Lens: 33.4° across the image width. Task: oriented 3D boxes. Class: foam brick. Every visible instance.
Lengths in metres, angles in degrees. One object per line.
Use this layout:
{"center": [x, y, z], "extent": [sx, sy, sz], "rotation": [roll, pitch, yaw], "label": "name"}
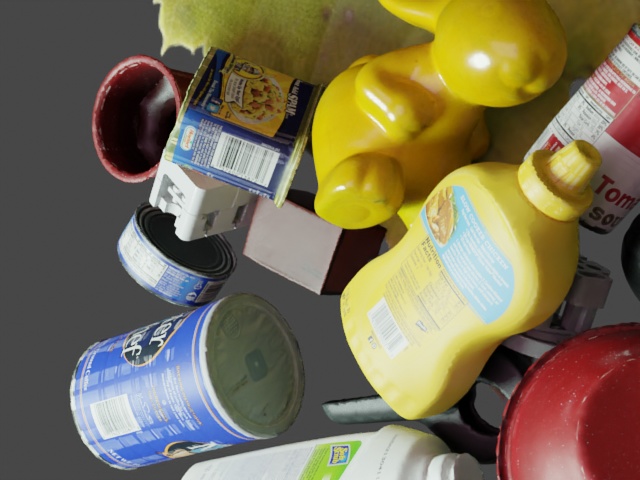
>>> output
{"center": [-0.005, 0.001, 0.743], "extent": [0.078, 0.051, 0.053], "rotation": [27, 105, 34], "label": "foam brick"}

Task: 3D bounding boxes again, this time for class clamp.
{"center": [0.082, 0.082, 0.683], "extent": [0.172, 0.039, 0.120], "rotation": [14, 105, 30], "label": "clamp"}

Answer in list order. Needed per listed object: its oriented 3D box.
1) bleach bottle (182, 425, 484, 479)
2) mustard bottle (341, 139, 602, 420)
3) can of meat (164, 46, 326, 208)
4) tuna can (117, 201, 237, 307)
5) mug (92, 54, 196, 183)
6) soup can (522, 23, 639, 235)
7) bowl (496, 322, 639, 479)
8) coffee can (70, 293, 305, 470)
{"center": [-0.004, 0.177, 0.690], "extent": [0.251, 0.068, 0.102], "rotation": [-22, 34, 42], "label": "bleach bottle"}
{"center": [0.088, 0.013, 0.596], "extent": [0.192, 0.058, 0.096], "rotation": [-51, 53, 39], "label": "mustard bottle"}
{"center": [-0.049, -0.078, 0.714], "extent": [0.084, 0.102, 0.057], "rotation": [20, 128, -4], "label": "can of meat"}
{"center": [-0.107, 0.010, 0.797], "extent": [0.086, 0.085, 0.034], "rotation": [48, 116, 28], "label": "tuna can"}
{"center": [-0.120, -0.088, 0.812], "extent": [0.117, 0.081, 0.093], "rotation": [6, 92, 36], "label": "mug"}
{"center": [0.171, -0.062, 0.604], "extent": [0.068, 0.068, 0.102], "rotation": [50, 116, 27], "label": "soup can"}
{"center": [0.175, 0.111, 0.552], "extent": [0.162, 0.055, 0.162], "rotation": [-2, 67, 4], "label": "bowl"}
{"center": [-0.096, 0.105, 0.775], "extent": [0.141, 0.102, 0.103], "rotation": [-20, 77, 34], "label": "coffee can"}
